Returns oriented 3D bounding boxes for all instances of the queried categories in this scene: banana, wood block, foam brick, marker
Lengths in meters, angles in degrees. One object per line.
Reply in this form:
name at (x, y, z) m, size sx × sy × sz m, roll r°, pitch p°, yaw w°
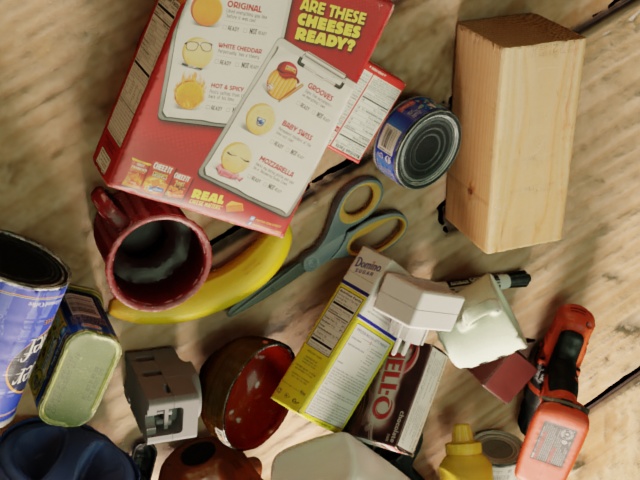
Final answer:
banana at (-0.100, 0.035, 1.004) m, size 0.197 × 0.037 × 0.069 m, roll -32°, pitch 108°, yaw -8°
wood block at (0.184, -0.103, 1.029) m, size 0.090 × 0.091 × 0.206 m, roll -10°, pitch 120°, yaw -20°
foam brick at (0.188, 0.131, 1.163) m, size 0.053 × 0.078 × 0.051 m, roll -49°, pitch 124°, yaw 4°
marker at (0.174, 0.048, 1.149) m, size 0.121 × 0.020 × 0.020 m, roll -7°, pitch 118°, yaw -22°

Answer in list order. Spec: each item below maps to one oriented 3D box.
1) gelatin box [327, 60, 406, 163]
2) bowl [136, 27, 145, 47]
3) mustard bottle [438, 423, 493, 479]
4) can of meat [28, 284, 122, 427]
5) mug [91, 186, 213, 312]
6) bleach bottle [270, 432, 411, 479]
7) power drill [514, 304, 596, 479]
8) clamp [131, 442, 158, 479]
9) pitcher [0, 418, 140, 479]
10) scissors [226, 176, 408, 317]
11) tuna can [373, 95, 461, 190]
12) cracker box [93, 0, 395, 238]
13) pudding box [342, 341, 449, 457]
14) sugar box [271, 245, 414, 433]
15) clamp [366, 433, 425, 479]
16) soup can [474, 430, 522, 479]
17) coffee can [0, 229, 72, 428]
gelatin box at (0.025, -0.125, 0.980) m, size 0.073 × 0.030 × 0.089 m, roll 24°, pitch 103°, yaw -35°
bowl at (-0.075, -0.139, 0.910) m, size 0.162 × 0.055 × 0.162 m, roll -11°, pitch 120°, yaw -20°
mustard bottle at (0.165, 0.301, 1.187) m, size 0.058 × 0.096 × 0.191 m, roll -4°, pitch 84°, yaw -10°
can of meat at (-0.222, 0.104, 0.951) m, size 0.057 × 0.084 × 0.102 m, roll 16°, pitch 108°, yaw -31°
mug at (-0.157, -0.004, 0.926) m, size 0.093 × 0.082 × 0.117 m, roll -44°, pitch 126°, yaw 1°
bleach bottle at (0.054, 0.282, 1.138) m, size 0.103 × 0.068 × 0.250 m, roll -23°, pitch 142°, yaw 20°
power drill at (0.251, 0.185, 1.168) m, size 0.057 × 0.187 × 0.184 m, roll 15°, pitch 120°, yaw 6°
clamp at (-0.192, 0.298, 1.053) m, size 0.039 × 0.120 × 0.172 m, roll 14°, pitch 113°, yaw -9°
pitcher at (-0.275, 0.301, 1.001) m, size 0.149 × 0.145 × 0.243 m, roll 15°, pitch 112°, yaw -22°
scissors at (-0.007, 0.001, 1.040) m, size 0.201 × 0.016 × 0.096 m, roll -20°, pitch 121°, yaw -15°
tuna can at (0.093, -0.092, 1.014) m, size 0.086 × 0.034 × 0.086 m, roll -24°, pitch 132°, yaw -29°
cracker box at (-0.063, -0.125, 0.845) m, size 0.164 × 0.072 × 0.214 m, roll 17°, pitch 107°, yaw -32°
pudding box at (0.071, 0.156, 1.089) m, size 0.039 × 0.090 × 0.113 m, roll 32°, pitch 72°, yaw -41°
sugar box at (0.031, 0.100, 1.060) m, size 0.176 × 0.048 × 0.093 m, roll -60°, pitch 145°, yaw -6°
clamp at (0.061, 0.260, 1.197) m, size 0.164 × 0.036 × 0.210 m, roll -18°, pitch 126°, yaw -16°
soup can at (0.205, 0.285, 1.259) m, size 0.068 × 0.069 × 0.102 m, roll -10°, pitch 119°, yaw -21°
coffee can at (-0.282, 0.074, 0.895) m, size 0.102 × 0.103 × 0.140 m, roll 16°, pitch 107°, yaw -31°
